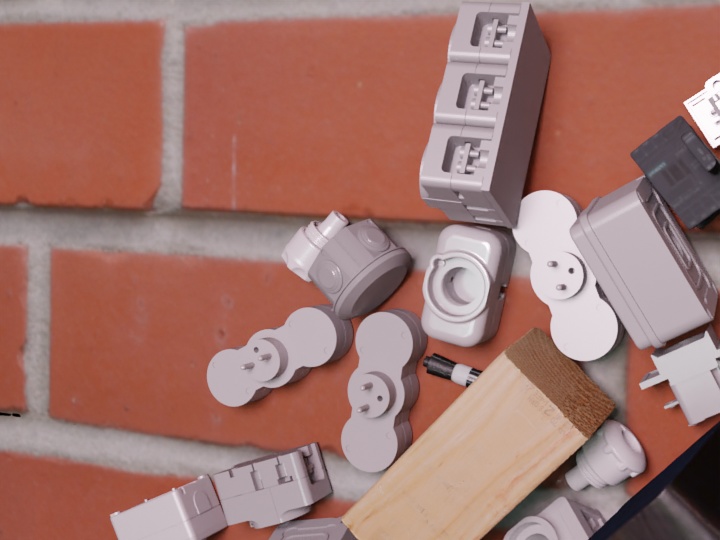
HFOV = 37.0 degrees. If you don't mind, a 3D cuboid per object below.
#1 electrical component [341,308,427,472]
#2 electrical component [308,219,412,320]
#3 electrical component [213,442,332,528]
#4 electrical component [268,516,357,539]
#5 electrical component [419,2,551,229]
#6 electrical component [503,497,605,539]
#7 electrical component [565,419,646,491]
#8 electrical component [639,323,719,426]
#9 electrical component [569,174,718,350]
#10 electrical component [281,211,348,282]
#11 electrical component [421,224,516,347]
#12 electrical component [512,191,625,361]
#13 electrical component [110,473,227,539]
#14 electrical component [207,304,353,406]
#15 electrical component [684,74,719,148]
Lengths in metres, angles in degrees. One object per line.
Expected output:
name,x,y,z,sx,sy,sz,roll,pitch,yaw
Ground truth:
electrical component,0.014,0.103,0.908,0.052,0.074,0.138,11,97,22
electrical component,0.000,0.000,0.905,0.051,0.080,0.080,48,109,19
electrical component,-0.077,0.196,0.964,0.089,0.050,0.055,-19,86,22
electrical component,-0.048,0.268,0.920,0.078,0.113,0.057,-10,108,23
electrical component,0.095,-0.119,0.829,0.062,0.089,0.150,8,77,23
electrical component,0.168,0.261,0.819,0.089,0.062,0.150,-45,42,19
electrical component,0.191,0.152,0.853,0.062,0.048,0.048,-43,77,26
electrical component,0.260,0.081,0.821,0.081,0.042,0.063,-28,86,23
electrical component,0.213,-0.006,0.804,0.057,0.078,0.113,-30,94,27
electrical component,-0.035,-0.023,0.938,0.043,0.043,0.062,44,107,15
electrical component,0.087,0.012,0.879,0.054,0.059,0.095,15,99,22
electrical component,0.159,0.004,0.838,0.052,0.074,0.138,-22,82,21
electrical component,-0.182,0.240,1.005,0.096,0.062,0.061,-26,83,22
electrical component,-0.079,0.077,0.945,0.138,0.074,0.052,-28,82,22
electrical component,0.282,-0.129,0.786,0.081,0.064,0.042,-34,79,21
